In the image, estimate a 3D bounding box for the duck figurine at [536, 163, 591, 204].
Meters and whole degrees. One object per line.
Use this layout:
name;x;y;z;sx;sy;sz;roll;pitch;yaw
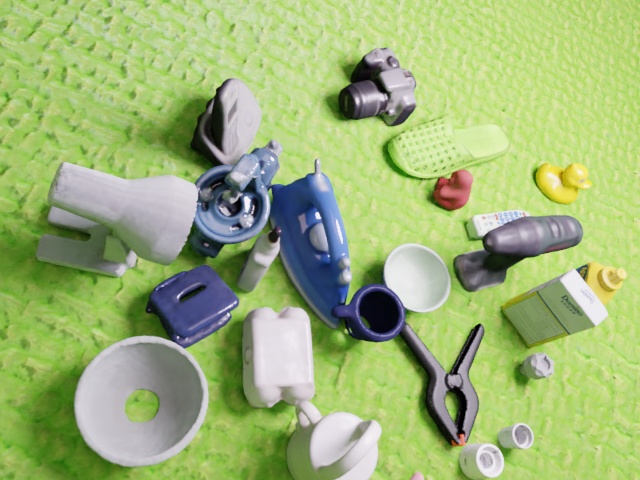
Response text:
duck figurine;0.507;-0.130;1.181;0.104;0.086;0.078;35;61;-3

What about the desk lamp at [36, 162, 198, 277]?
desk lamp;-0.280;-0.025;0.780;0.203;0.213;0.118;12;65;-15

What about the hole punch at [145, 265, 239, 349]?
hole punch;-0.187;0.092;0.834;0.109;0.091;0.101;-31;81;-28

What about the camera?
camera;0.103;-0.293;1.095;0.137;0.100;0.143;-19;76;-25

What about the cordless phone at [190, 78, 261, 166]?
cordless phone;-0.139;-0.214;0.927;0.094;0.185;0.148;24;62;-9

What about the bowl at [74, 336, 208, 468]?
bowl;-0.240;0.218;0.771;0.168;0.074;0.167;7;66;-17

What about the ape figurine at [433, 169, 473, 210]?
ape figurine;0.256;-0.102;1.075;0.078;0.092;0.076;-22;77;-26

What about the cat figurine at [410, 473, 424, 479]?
cat figurine;0.121;0.397;0.801;0.067;0.117;0.128;33;61;-4

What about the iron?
iron;0.008;0.003;0.913;0.119;0.141;0.258;-12;73;-23

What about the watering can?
watering can;0.033;0.290;0.771;0.173;0.193;0.101;31;61;-5

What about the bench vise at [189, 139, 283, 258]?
bench vise;-0.123;-0.092;0.861;0.122;0.219;0.207;18;63;-11

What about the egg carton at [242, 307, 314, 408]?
egg carton;-0.063;0.174;0.857;0.107;0.069;0.150;2;68;-19

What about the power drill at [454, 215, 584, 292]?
power drill;0.325;0.019;0.983;0.230;0.208;0.075;-13;73;-24

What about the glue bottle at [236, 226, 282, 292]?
glue bottle;-0.084;0.019;0.855;0.037;0.173;0.078;25;62;-8

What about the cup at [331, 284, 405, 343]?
cup;0.064;0.125;0.908;0.118;0.094;0.091;3;67;-18
